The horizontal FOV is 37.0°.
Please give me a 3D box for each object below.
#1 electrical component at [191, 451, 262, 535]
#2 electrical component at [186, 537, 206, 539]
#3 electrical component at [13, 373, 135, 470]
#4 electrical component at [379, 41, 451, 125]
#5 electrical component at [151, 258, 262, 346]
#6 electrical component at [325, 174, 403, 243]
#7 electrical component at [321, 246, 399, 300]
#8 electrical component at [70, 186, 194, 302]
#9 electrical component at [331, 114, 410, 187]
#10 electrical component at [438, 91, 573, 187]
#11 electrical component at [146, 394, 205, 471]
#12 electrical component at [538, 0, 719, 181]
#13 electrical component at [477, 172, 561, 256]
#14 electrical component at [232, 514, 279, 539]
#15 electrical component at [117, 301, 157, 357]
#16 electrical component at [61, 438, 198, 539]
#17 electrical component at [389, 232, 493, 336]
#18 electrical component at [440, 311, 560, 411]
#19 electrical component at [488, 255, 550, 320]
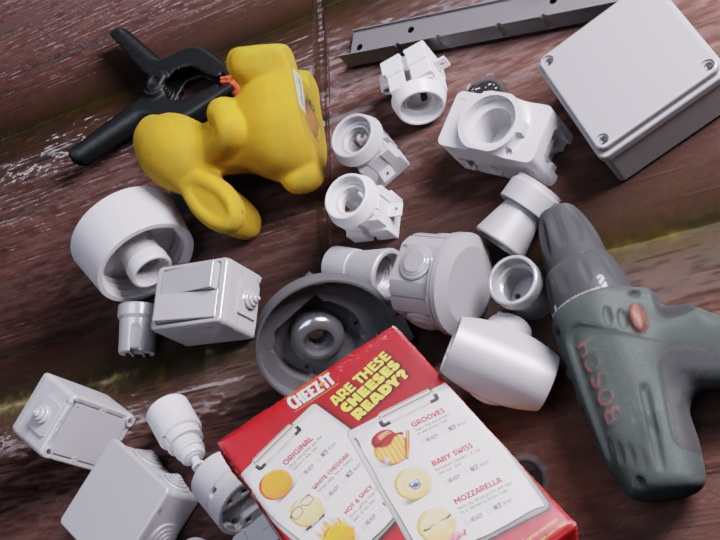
[{"bbox_3d":[-0.106,0.181,0.885,0.047,0.055,0.055,33,90,41],"label":"electrical component"},{"bbox_3d":[-0.118,0.241,0.866,0.045,0.055,0.045,-13,64,28],"label":"electrical component"},{"bbox_3d":[-0.267,0.137,0.980,0.061,0.096,0.061,27,86,38],"label":"electrical component"},{"bbox_3d":[0.049,-0.160,0.938,0.066,0.048,0.055,-26,51,21],"label":"electrical component"},{"bbox_3d":[-0.135,0.028,0.965,0.096,0.061,0.061,-8,66,30],"label":"electrical component"},{"bbox_3d":[0.002,-0.052,0.915,0.066,0.055,0.048,-5,67,31],"label":"electrical component"},{"bbox_3d":[0.000,0.000,0.904,0.065,0.044,0.044,10,75,40],"label":"electrical component"},{"bbox_3d":[-0.207,-0.018,1.005,0.108,0.108,0.060,-45,59,9],"label":"electrical component"},{"bbox_3d":[0.007,-0.105,0.934,0.048,0.055,0.066,-41,54,12],"label":"electrical component"},{"bbox_3d":[0.115,-0.108,0.866,0.089,0.056,0.050,17,80,36],"label":"electrical component"},{"bbox_3d":[-0.157,0.144,0.942,0.040,0.040,0.078,-45,53,8],"label":"electrical component"},{"bbox_3d":[0.210,-0.144,0.820,0.109,0.056,0.108,-36,55,15],"label":"electrical component"},{"bbox_3d":[0.124,-0.042,0.839,0.045,0.045,0.055,36,91,38],"label":"electrical component"},{"bbox_3d":[-0.046,0.246,0.813,0.079,0.063,0.121,-40,54,12],"label":"electrical component"},{"bbox_3d":[-0.209,0.056,1.015,0.040,0.040,0.046,-9,71,29],"label":"electrical component"},{"bbox_3d":[-0.199,0.209,0.936,0.100,0.048,0.099,31,88,38],"label":"electrical component"},{"bbox_3d":[0.065,0.009,0.834,0.051,0.080,0.080,7,74,39],"label":"electrical component"},{"bbox_3d":[0.106,0.059,0.799,0.077,0.044,0.079,22,38,3],"label":"electrical component"},{"bbox_3d":[0.124,0.015,0.814,0.040,0.046,0.040,-13,64,28],"label":"electrical component"}]
